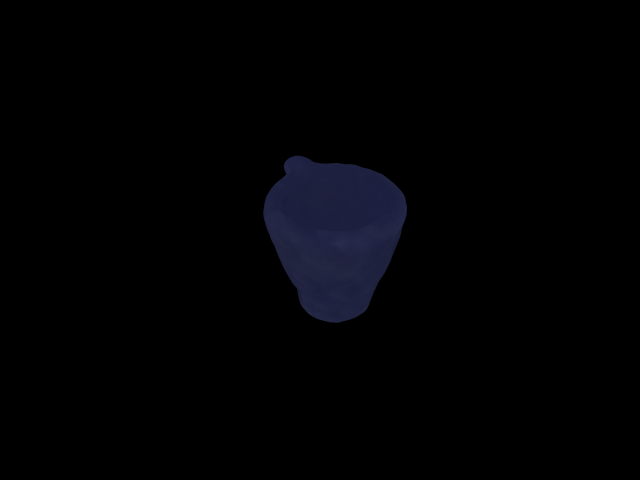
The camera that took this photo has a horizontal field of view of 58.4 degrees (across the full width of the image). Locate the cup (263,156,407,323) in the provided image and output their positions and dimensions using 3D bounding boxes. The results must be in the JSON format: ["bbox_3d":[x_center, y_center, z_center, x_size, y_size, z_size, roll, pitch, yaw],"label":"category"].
[{"bbox_3d":[0.004,0.001,0.400,0.092,0.095,0.117,-17,41,-20],"label":"cup"}]
